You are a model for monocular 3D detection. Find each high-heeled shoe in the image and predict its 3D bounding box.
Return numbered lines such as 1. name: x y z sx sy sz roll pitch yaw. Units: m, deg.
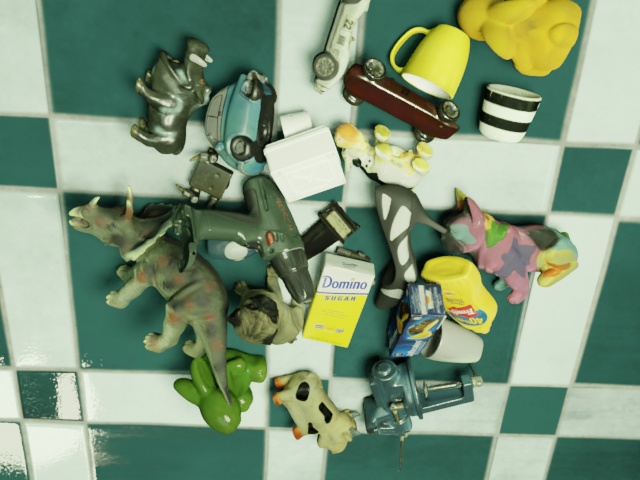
1. high-heeled shoe: 0.113 0.019 0.942 0.145 0.086 0.248 27 123 -5

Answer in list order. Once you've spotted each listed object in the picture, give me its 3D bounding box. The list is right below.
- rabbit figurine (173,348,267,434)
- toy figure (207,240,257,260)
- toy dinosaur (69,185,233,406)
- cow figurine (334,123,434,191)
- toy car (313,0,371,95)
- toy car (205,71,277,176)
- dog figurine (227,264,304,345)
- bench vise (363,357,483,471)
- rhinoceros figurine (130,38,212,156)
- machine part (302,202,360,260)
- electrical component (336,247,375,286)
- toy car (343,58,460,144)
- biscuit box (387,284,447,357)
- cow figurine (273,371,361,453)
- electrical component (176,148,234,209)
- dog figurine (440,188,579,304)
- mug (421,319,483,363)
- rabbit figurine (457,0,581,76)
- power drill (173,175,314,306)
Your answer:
1. rabbit figurine: -0.180 0.273 0.993 0.159 0.170 0.121 34 106 -15
2. toy figure: -0.119 0.005 0.954 0.155 0.058 0.064 -7 150 -1
3. toy dinosaur: -0.235 0.081 0.909 0.405 0.131 0.192 44 112 -3
4. cow figurine: 0.095 -0.135 0.897 0.167 0.068 0.098 20 144 -7
5. toy car: 0.034 -0.321 0.820 0.056 0.073 0.201 17 110 -8
6. toy car: -0.132 -0.186 0.856 0.103 0.109 0.161 9 103 13
7. dog figurine: -0.087 0.151 0.938 0.121 0.191 0.172 -38 109 12
8. bench vise: 0.199 0.312 1.050 0.241 0.129 0.223 -13 114 8
9. rhinoceros figurine: -0.231 -0.226 0.850 0.112 0.073 0.190 20 110 -8
10. machine part: -0.002 -0.003 0.964 0.139 0.039 0.084 -41 115 11
11. electrical component: 0.065 0.050 0.993 0.094 0.021 0.063 23 108 -10
12. toy car: 0.131 -0.221 0.858 0.202 0.089 0.053 24 64 -11
13. biscuit box: 0.167 0.148 0.958 0.059 0.063 0.202 0 148 -4
14. cow figurine: 0.000 0.345 1.076 0.127 0.085 0.194 -22 109 13
15. electrical component: -0.194 -0.103 0.913 0.078 0.045 0.102 32 107 -12
16. dog figurine: 0.320 -0.008 0.936 0.191 0.108 0.219 -33 106 11
17. mug: 0.257 0.186 1.030 0.107 0.081 0.109 21 72 -17
18. rabbit figurine: 0.287 -0.314 0.805 0.173 0.162 0.121 23 122 8
19. power drill: -0.122 0.005 0.858 0.207 0.086 0.232 -6 69 -25
